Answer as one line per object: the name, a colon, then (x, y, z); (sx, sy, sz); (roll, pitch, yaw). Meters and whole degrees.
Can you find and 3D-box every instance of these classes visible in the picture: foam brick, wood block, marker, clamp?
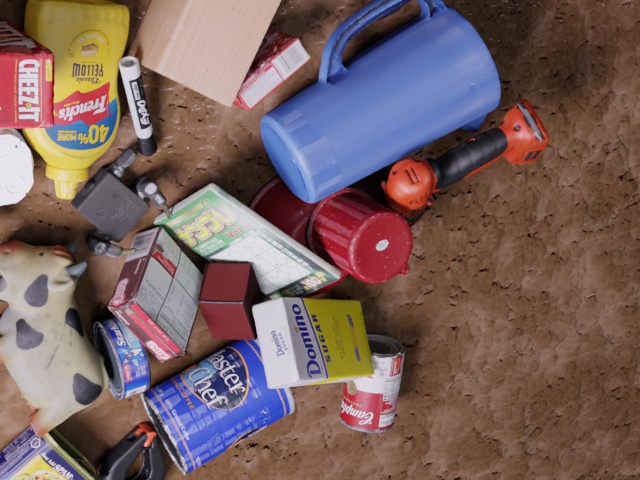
foam brick: (-0.095, 0.067, 1.151); (0.051, 0.053, 0.078); (1, 145, 10)
wood block: (-0.096, -0.247, 1.038); (0.090, 0.090, 0.206); (22, 96, -34)
marker: (-0.178, -0.128, 1.052); (0.020, 0.020, 0.121); (-26, 143, -19)
clamp: (-0.227, 0.290, 1.193); (0.120, 0.039, 0.171); (2, 102, -43)

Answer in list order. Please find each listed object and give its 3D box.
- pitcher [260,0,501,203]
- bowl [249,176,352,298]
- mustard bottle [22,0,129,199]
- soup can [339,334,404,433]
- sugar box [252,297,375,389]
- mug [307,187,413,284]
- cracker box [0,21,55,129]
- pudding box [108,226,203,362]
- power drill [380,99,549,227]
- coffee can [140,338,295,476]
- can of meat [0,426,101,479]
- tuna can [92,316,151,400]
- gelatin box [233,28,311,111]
pitcher: (0.058, -0.151, 1.142); (0.242, 0.149, 0.145); (-31, 164, -13)
bowl: (-0.008, 0.001, 1.201); (0.161, 0.055, 0.162); (-10, 112, -26)
mustard bottle: (-0.237, -0.133, 1.019); (0.096, 0.058, 0.192); (-8, 113, -43)
soup can: (0.063, 0.173, 1.297); (0.068, 0.069, 0.102); (-2, 109, -29)
sugar box: (-0.003, 0.113, 1.185); (0.176, 0.048, 0.093); (8, 67, -62)
mug: (0.053, 0.004, 1.151); (0.117, 0.082, 0.093); (41, 83, -33)
cracker box: (-0.346, -0.144, 0.890); (0.213, 0.164, 0.072); (-5, 112, -28)
pudding box: (-0.165, 0.055, 1.103); (0.039, 0.113, 0.090); (-17, 128, 27)
power drill: (0.155, -0.076, 1.190); (0.187, 0.184, 0.057); (-29, 81, -5)
coffee can: (-0.112, 0.180, 1.179); (0.140, 0.103, 0.103); (-28, 120, -17)
can of meat: (-0.295, 0.251, 1.131); (0.084, 0.058, 0.102); (-41, 123, -8)
tuna can: (-0.207, 0.122, 1.115); (0.033, 0.086, 0.086); (-17, 115, -25)
gelatin box: (-0.064, -0.176, 1.091); (0.089, 0.073, 0.030); (-42, 123, -9)
